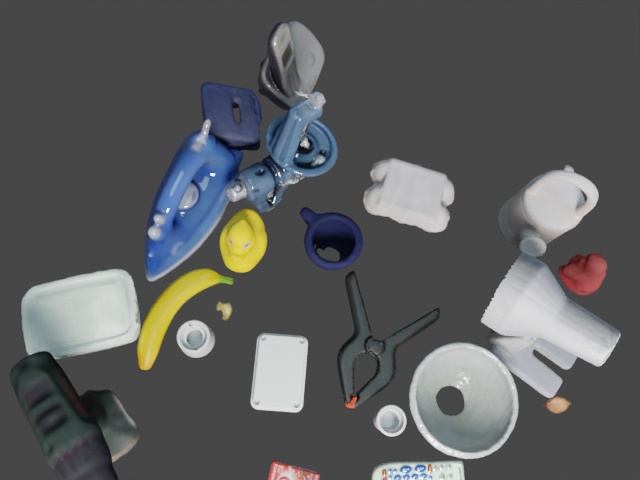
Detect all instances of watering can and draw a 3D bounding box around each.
[{"bbox_3d":[0.368,-0.049,0.918,0.101,0.194,0.173,10,73,-2],"label":"watering can"}]

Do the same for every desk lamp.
[{"bbox_3d":[0.327,0.128,0.851,0.203,0.213,0.118,36,74,6],"label":"desk lamp"}]

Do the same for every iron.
[{"bbox_3d":[-0.218,-0.064,0.898,0.118,0.141,0.258,23,73,2],"label":"iron"}]

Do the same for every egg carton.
[{"bbox_3d":[0.151,-0.076,0.972,0.150,0.069,0.107,16,73,0],"label":"egg carton"}]

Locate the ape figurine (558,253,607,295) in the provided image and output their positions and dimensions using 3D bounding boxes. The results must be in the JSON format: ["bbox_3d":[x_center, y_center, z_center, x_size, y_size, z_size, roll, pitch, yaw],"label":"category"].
[{"bbox_3d":[0.443,0.048,0.949,0.078,0.092,0.076,1,73,-4],"label":"ape figurine"}]

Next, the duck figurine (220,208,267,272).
[{"bbox_3d":[-0.124,-0.007,0.918,0.077,0.086,0.104,11,73,-1],"label":"duck figurine"}]

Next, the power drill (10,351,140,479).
[{"bbox_3d":[-0.311,0.254,0.760,0.076,0.208,0.229,-38,80,-14],"label":"power drill"}]

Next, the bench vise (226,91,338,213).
[{"bbox_3d":[-0.047,-0.130,0.892,0.121,0.219,0.207,33,74,5],"label":"bench vise"}]

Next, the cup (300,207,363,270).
[{"bbox_3d":[0.008,0.003,0.922,0.092,0.095,0.117,-43,81,-15],"label":"cup"}]

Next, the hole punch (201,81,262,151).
[{"bbox_3d":[-0.150,-0.212,0.974,0.101,0.091,0.108,-7,74,-7],"label":"hole punch"}]

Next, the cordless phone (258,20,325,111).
[{"bbox_3d":[-0.047,-0.320,0.967,0.094,0.185,0.148,20,73,2],"label":"cordless phone"}]

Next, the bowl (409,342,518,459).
[{"bbox_3d":[0.211,0.245,0.879,0.167,0.074,0.167,1,73,-4],"label":"bowl"}]
